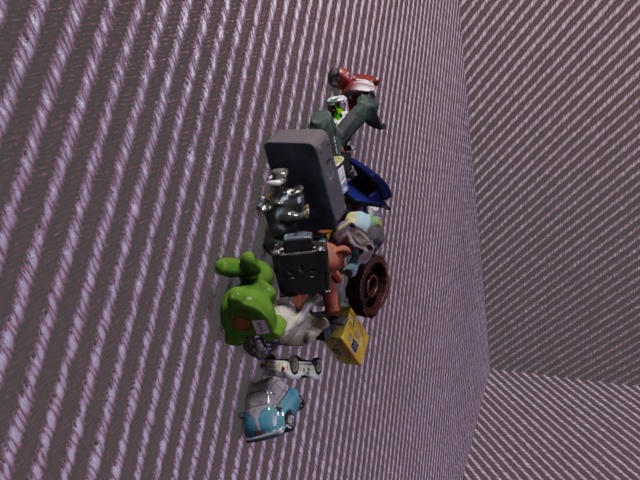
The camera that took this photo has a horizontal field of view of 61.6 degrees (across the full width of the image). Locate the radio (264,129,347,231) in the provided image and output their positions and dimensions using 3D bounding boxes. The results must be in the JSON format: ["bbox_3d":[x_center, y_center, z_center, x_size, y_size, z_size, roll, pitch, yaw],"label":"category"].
[{"bbox_3d":[-0.027,-0.131,1.200,0.073,0.131,0.229,-55,137,-45],"label":"radio"}]

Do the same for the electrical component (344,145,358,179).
[{"bbox_3d":[0.075,-0.219,1.490,0.078,0.045,0.102,-24,112,-62],"label":"electrical component"}]

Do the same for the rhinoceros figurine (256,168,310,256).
[{"bbox_3d":[-0.079,-0.058,1.140,0.073,0.112,0.190,-90,-175,-68],"label":"rhinoceros figurine"}]

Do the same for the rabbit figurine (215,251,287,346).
[{"bbox_3d":[-0.142,0.096,1.042,0.170,0.121,0.158,-83,152,-54],"label":"rabbit figurine"}]

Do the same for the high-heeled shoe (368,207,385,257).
[{"bbox_3d":[0.113,-0.025,1.576,0.145,0.086,0.248,-15,86,-32],"label":"high-heeled shoe"}]

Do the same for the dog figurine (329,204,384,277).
[{"bbox_3d":[0.101,-0.030,1.309,0.108,0.191,0.219,37,41,-3],"label":"dog figurine"}]

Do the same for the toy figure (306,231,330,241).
[{"bbox_3d":[-0.003,-0.004,1.334,0.064,0.058,0.154,-13,98,-69],"label":"toy figure"}]

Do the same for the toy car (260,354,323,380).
[{"bbox_3d":[-0.059,0.288,1.211,0.201,0.074,0.056,25,67,-61],"label":"toy car"}]

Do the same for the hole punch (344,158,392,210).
[{"bbox_3d":[0.120,-0.143,1.368,0.115,0.142,0.092,7,112,-41],"label":"hole punch"}]

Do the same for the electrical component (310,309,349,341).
[{"bbox_3d":[0.013,0.205,1.302,0.075,0.119,0.047,-45,131,-57],"label":"electrical component"}]

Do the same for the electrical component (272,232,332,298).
[{"bbox_3d":[-0.038,0.049,1.113,0.058,0.115,0.134,-91,173,-67],"label":"electrical component"}]

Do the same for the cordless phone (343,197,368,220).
[{"bbox_3d":[0.092,-0.067,1.507,0.184,0.089,0.146,-63,151,-76],"label":"cordless phone"}]

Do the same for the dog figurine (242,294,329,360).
[{"bbox_3d":[-0.085,0.207,1.157,0.190,0.121,0.172,-45,128,-35],"label":"dog figurine"}]

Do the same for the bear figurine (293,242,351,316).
[{"bbox_3d":[0.003,0.087,1.219,0.195,0.120,0.132,116,-22,-67],"label":"bear figurine"}]

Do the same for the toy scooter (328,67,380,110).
[{"bbox_3d":[0.110,-0.395,1.456,0.183,0.135,0.075,56,41,-49],"label":"toy scooter"}]

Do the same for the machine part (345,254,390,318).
[{"bbox_3d":[0.131,0.125,1.480,0.179,0.056,0.179,-17,110,-56],"label":"machine part"}]

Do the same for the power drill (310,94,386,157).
[{"bbox_3d":[0.069,-0.259,1.383,0.207,0.086,0.231,-38,134,-12],"label":"power drill"}]

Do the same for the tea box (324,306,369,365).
[{"bbox_3d":[0.071,0.263,1.472,0.169,0.068,0.098,58,41,-48],"label":"tea box"}]

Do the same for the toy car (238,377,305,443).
[{"bbox_3d":[-0.101,0.336,1.108,0.102,0.109,0.161,68,23,-7],"label":"toy car"}]
